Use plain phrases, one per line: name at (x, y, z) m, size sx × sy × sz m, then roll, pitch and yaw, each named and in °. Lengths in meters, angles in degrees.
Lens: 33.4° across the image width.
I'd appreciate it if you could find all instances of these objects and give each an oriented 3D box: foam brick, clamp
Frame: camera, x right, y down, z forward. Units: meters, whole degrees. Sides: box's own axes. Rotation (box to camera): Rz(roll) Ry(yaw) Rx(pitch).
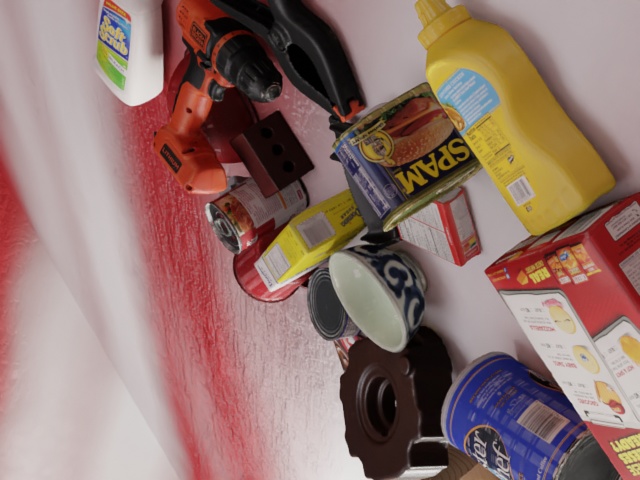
foam brick at (-0.053, -0.095, 1.181) m, size 0.078 × 0.053 × 0.051 m, roll 57°, pitch 159°, yaw -4°
clamp at (-0.029, -0.204, 0.992) m, size 0.210 × 0.036 × 0.165 m, roll 51°, pitch 158°, yaw 9°

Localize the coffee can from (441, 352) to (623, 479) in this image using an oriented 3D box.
coffee can at (0.194, 0.177, 0.967) m, size 0.140 × 0.102 × 0.103 m, roll 31°, pitch 147°, yaw 48°

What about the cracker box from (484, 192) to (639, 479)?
cracker box at (0.235, 0.080, 0.784) m, size 0.214 × 0.072 × 0.164 m, roll 55°, pitch 160°, yaw 0°

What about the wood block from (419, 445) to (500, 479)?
wood block at (0.182, 0.324, 1.219) m, size 0.090 × 0.090 × 0.206 m, roll 17°, pitch 136°, yaw 59°

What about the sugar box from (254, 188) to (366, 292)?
sugar box at (-0.007, 0.002, 1.161) m, size 0.048 × 0.093 × 0.176 m, roll 59°, pitch 160°, yaw 8°

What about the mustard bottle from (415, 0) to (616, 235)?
mustard bottle at (0.129, -0.098, 0.774) m, size 0.191 × 0.058 × 0.096 m, roll 55°, pitch 164°, yaw 3°

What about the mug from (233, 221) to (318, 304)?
mug at (-0.041, 0.030, 1.297) m, size 0.117 × 0.093 × 0.082 m, roll 32°, pitch 156°, yaw -9°

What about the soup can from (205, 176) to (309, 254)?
soup can at (-0.072, -0.039, 1.231) m, size 0.069 × 0.102 × 0.068 m, roll 45°, pitch 156°, yaw 26°

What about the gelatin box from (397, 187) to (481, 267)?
gelatin box at (0.102, -0.024, 0.978) m, size 0.089 × 0.030 × 0.073 m, roll 29°, pitch 147°, yaw 50°

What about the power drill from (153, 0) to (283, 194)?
power drill at (-0.112, -0.144, 1.135) m, size 0.185 × 0.057 × 0.188 m, roll 51°, pitch 132°, yaw 39°

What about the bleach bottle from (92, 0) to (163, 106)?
bleach bottle at (-0.233, -0.273, 1.303) m, size 0.103 × 0.068 × 0.251 m, roll 50°, pitch 156°, yaw 16°

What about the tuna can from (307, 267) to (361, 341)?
tuna can at (0.020, 0.073, 1.242) m, size 0.086 × 0.033 × 0.086 m, roll 17°, pitch 110°, yaw 58°

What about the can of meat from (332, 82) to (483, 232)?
can of meat at (0.073, -0.070, 0.879) m, size 0.084 × 0.102 × 0.057 m, roll 56°, pitch 161°, yaw 8°

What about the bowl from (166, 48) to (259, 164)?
bowl at (-0.136, -0.150, 1.275) m, size 0.162 × 0.055 × 0.162 m, roll 45°, pitch 156°, yaw 26°

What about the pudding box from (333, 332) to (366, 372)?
pudding box at (0.059, 0.145, 1.298) m, size 0.090 × 0.039 × 0.113 m, roll 26°, pitch 143°, yaw 52°
